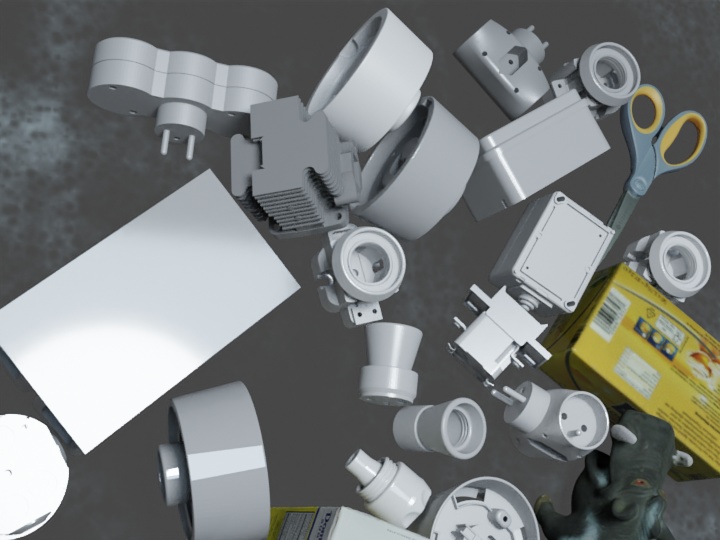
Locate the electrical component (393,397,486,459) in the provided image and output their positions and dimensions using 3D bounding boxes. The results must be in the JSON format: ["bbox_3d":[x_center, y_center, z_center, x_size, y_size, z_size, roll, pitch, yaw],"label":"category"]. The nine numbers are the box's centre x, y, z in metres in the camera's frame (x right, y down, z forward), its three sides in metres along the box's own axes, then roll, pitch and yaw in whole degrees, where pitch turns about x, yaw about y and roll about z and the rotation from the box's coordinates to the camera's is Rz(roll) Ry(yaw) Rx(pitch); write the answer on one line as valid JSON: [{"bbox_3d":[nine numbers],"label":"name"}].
[{"bbox_3d":[0.056,0.118,0.800,0.044,0.065,0.044,7,79,-38],"label":"electrical component"}]

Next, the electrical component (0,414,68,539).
[{"bbox_3d":[-0.228,0.132,0.691,0.080,0.051,0.080,6,74,-20],"label":"electrical component"}]

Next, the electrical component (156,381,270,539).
[{"bbox_3d":[-0.102,0.131,0.713,0.060,0.108,0.108,-7,79,-17],"label":"electrical component"}]

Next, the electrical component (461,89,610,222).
[{"bbox_3d":[0.136,-0.094,0.882,0.113,0.078,0.057,-30,91,-26],"label":"electrical component"}]

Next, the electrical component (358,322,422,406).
[{"bbox_3d":[0.022,0.071,0.811,0.045,0.045,0.055,12,73,-19],"label":"electrical component"}]

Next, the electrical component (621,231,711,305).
[{"bbox_3d":[0.260,-0.001,0.918,0.058,0.057,0.078,33,67,-11],"label":"electrical component"}]

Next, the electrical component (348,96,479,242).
[{"bbox_3d":[0.047,-0.072,0.826,0.060,0.108,0.108,33,66,-17],"label":"electrical component"}]

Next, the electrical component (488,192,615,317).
[{"bbox_3d":[0.150,-0.005,0.877,0.062,0.061,0.096,34,74,-11],"label":"electrical component"}]

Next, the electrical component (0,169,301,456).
[{"bbox_3d":[-0.150,0.029,0.744,0.186,0.060,0.105,-38,92,-26],"label":"electrical component"}]

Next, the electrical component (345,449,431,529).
[{"bbox_3d":[0.017,0.157,0.787,0.062,0.043,0.043,41,65,-6],"label":"electrical component"}]

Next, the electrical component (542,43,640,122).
[{"bbox_3d":[0.207,-0.163,0.939,0.078,0.057,0.058,-15,82,-24],"label":"electrical component"}]

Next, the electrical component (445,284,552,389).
[{"bbox_3d":[0.106,0.054,0.843,0.081,0.042,0.064,43,76,9],"label":"electrical component"}]

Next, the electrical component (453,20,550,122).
[{"bbox_3d":[0.132,-0.180,0.921,0.077,0.043,0.079,48,65,-4],"label":"electrical component"}]

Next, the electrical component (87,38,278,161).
[{"bbox_3d":[-0.131,-0.117,0.795,0.138,0.052,0.073,10,73,-19],"label":"electrical component"}]

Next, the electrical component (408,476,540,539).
[{"bbox_3d":[0.084,0.204,0.789,0.099,0.064,0.099,6,74,-20],"label":"electrical component"}]

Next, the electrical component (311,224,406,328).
[{"bbox_3d":[0.000,0.000,0.813,0.058,0.057,0.078,-11,81,-24],"label":"electrical component"}]

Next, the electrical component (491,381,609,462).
[{"bbox_3d":[0.138,0.111,0.828,0.079,0.077,0.043,31,67,-11],"label":"electrical component"}]

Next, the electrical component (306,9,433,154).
[{"bbox_3d":[0.011,-0.140,0.830,0.060,0.108,0.108,35,66,-17],"label":"electrical component"}]
